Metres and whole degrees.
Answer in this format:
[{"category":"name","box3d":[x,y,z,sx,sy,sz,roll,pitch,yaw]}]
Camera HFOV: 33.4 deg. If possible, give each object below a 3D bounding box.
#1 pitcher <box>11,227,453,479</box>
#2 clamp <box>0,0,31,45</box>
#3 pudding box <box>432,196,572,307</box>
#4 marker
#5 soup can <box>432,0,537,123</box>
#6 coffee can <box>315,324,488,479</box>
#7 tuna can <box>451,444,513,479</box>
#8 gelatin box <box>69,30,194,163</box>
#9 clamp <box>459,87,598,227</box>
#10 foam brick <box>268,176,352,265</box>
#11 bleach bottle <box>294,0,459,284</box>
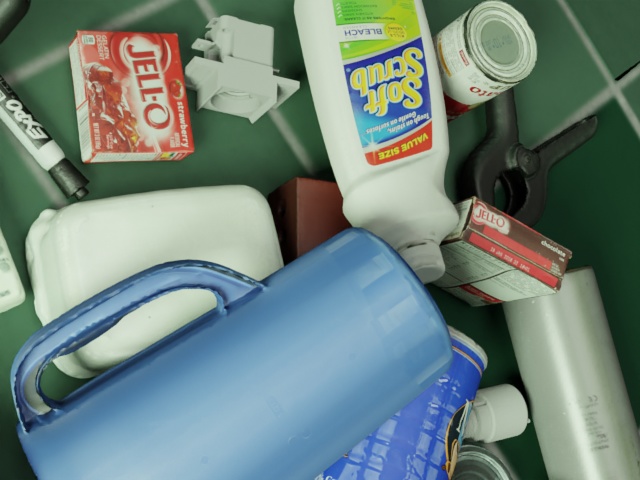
[{"category":"pitcher","box3d":[-0.050,0.089,0.630,0.242,0.149,0.145,-34,61,-11]},{"category":"clamp","box3d":[-0.253,-0.068,0.629,0.164,0.036,0.210,-1,81,9]},{"category":"pudding box","box3d":[0.115,0.011,0.788,0.090,0.114,0.039,29,69,-19]},{"category":"marker","box3d":[-0.195,-0.075,0.703,0.020,0.020,0.121,-43,99,-29]},{"category":"soup can","box3d":[0.111,-0.136,0.830,0.068,0.102,0.068,7,74,-26]},{"category":"coffee can","box3d":[0.046,0.131,0.729,0.102,0.103,0.140,29,66,-19]},{"category":"tuna can","box3d":[0.103,0.193,0.782,0.086,0.034,0.086,7,74,-26]},{"category":"gelatin box","box3d":[-0.130,-0.099,0.736,0.073,0.030,0.089,-3,79,-28]},{"category":"clamp","box3d":[0.169,-0.063,0.878,0.120,0.039,0.171,21,74,-16]},{"category":"foam brick","box3d":[-0.005,0.001,0.764,0.051,0.053,0.078,7,73,-26]},{"category":"bleach bottle","box3d":[0.051,-0.084,0.761,0.102,0.068,0.251,-4,60,-17]}]
